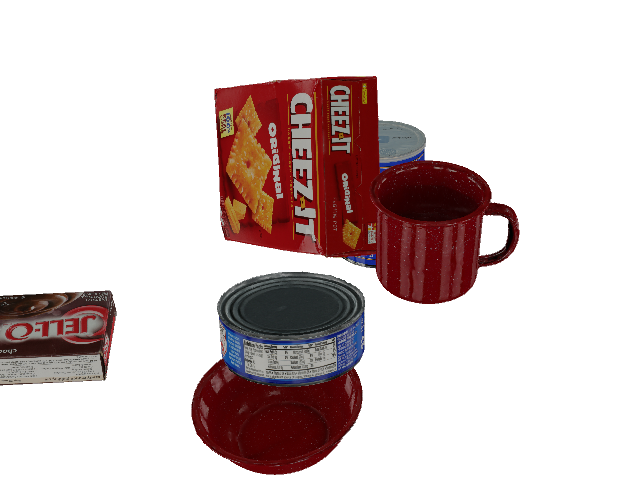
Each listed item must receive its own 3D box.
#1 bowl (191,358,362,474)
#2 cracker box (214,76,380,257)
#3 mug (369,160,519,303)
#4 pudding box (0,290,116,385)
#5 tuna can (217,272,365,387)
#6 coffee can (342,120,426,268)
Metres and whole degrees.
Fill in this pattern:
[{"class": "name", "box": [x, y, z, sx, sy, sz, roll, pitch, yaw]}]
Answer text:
[{"class": "bowl", "box": [-0.038, 0.167, 1.009, 0.162, 0.055, 0.162, -5, 38, 4]}, {"class": "cracker box", "box": [-0.028, -0.074, 1.047, 0.072, 0.164, 0.214, -7, 8, -30]}, {"class": "mug", "box": [0.096, -0.005, 0.835, 0.117, 0.081, 0.093, 0, 35, 1]}, {"class": "pudding box", "box": [-0.244, 0.087, 0.955, 0.113, 0.039, 0.090, -4, 33, -2]}, {"class": "tuna can", "box": [-0.016, 0.051, 0.621, 0.086, 0.034, 0.086, -2, 22, 1]}, {"class": "coffee can", "box": [0.068, -0.054, 1.224, 0.103, 0.140, 0.103, -2, 29, 1]}]
